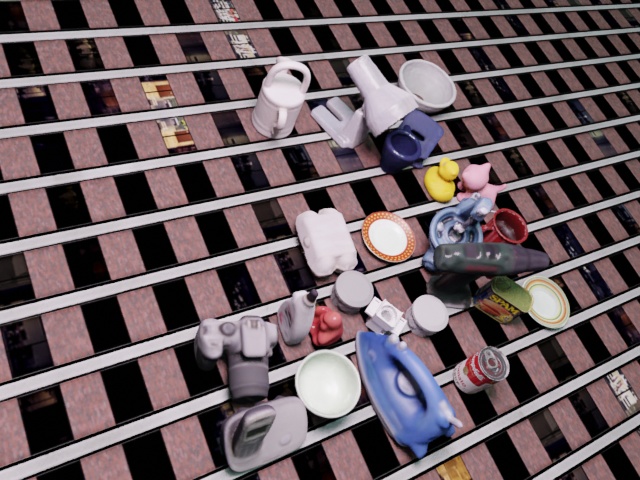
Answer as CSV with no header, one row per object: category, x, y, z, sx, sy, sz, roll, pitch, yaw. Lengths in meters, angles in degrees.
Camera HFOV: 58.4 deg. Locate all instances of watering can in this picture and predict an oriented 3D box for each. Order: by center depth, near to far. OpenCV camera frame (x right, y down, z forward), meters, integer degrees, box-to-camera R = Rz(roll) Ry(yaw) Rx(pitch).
watering can,-0.085,-0.329,1.271,0.101,0.194,0.172,-13,67,-27

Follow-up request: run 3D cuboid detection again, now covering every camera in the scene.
camera,-0.139,0.207,0.990,0.143,0.100,0.136,3,60,-20

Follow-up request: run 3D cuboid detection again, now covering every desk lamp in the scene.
desk lamp,0.102,-0.305,1.319,0.203,0.213,0.118,46,56,9

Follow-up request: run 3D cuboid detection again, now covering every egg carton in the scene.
egg carton,0.011,0.004,1.188,0.107,0.069,0.150,-10,65,-26

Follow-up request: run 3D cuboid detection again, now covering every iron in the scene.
iron,0.160,0.257,1.054,0.119,0.141,0.258,-23,72,-31

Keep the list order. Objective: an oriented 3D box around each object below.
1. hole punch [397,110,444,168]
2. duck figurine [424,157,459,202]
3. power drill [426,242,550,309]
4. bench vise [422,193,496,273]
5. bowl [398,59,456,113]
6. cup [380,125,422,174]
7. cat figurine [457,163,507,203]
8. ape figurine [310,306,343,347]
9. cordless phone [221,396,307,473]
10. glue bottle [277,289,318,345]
hole punch,0.238,-0.250,1.415,0.108,0.091,0.101,34,55,0
duck figurine,0.304,-0.151,1.386,0.078,0.086,0.104,4,60,-19
power drill,0.324,0.068,1.189,0.230,0.208,0.075,8,58,-17
bench vise,0.309,-0.051,1.247,0.121,0.219,0.207,22,55,-8
bowl,0.273,-0.395,1.525,0.168,0.074,0.167,10,58,-16
cup,0.184,-0.212,1.369,0.092,0.095,0.118,21,55,-8
cat figurine,0.390,-0.138,1.393,0.128,0.117,0.067,19,56,-10
ape figurine,0.014,0.160,1.084,0.076,0.092,0.078,25,55,-6
cordless phone,-0.077,0.295,0.911,0.148,0.185,0.094,-15,67,-28
glue bottle,-0.035,0.127,1.034,0.037,0.173,0.078,-11,65,-26
